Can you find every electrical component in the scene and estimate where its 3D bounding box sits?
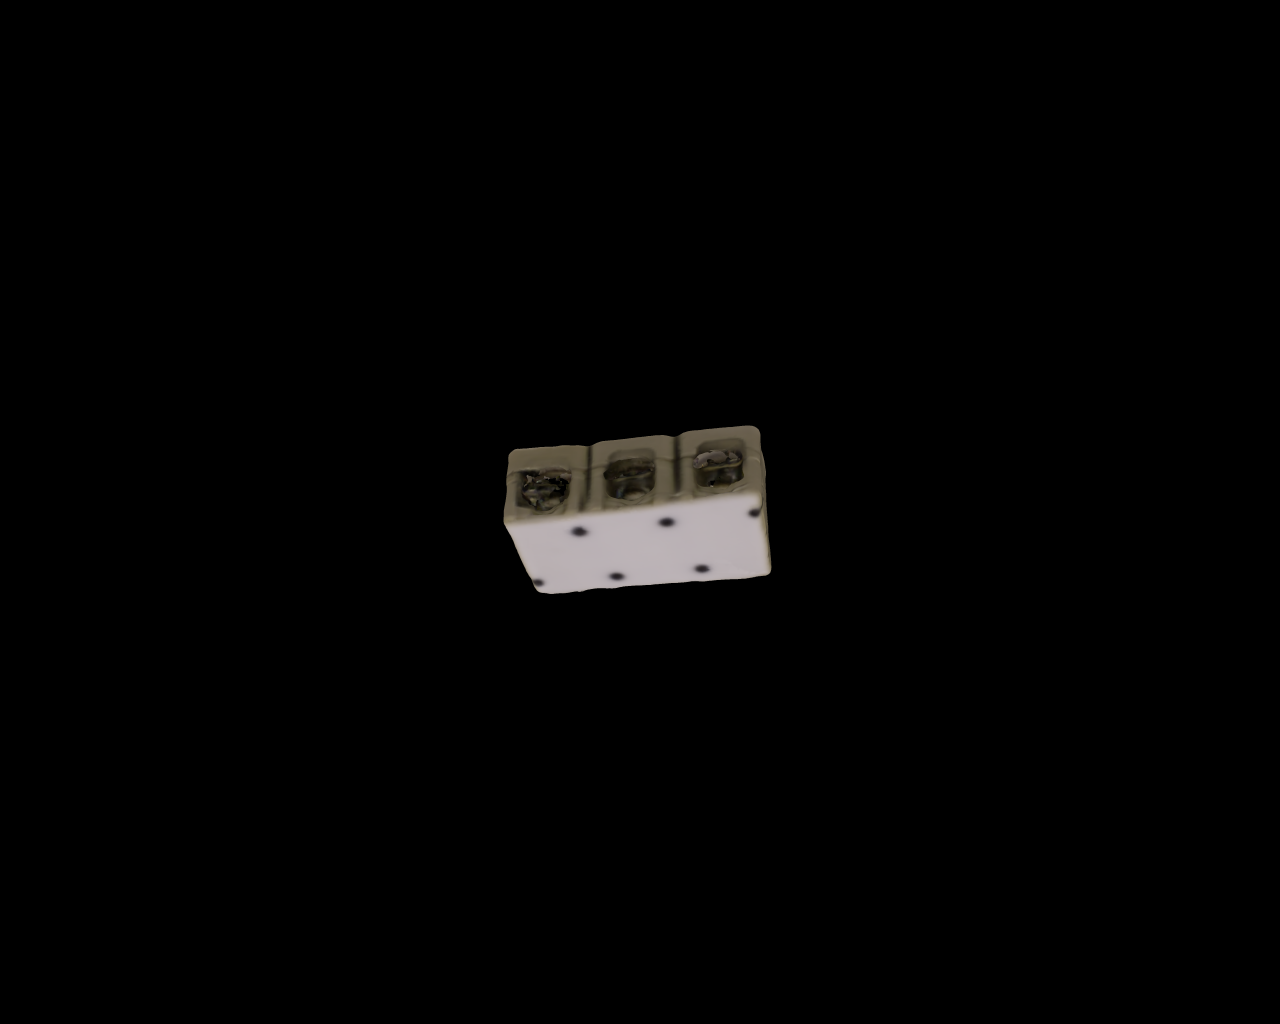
[{"bbox_3d":[0.001,-0.003,0.650,0.150,0.062,0.089,-5,-35,7],"label":"electrical component"}]
